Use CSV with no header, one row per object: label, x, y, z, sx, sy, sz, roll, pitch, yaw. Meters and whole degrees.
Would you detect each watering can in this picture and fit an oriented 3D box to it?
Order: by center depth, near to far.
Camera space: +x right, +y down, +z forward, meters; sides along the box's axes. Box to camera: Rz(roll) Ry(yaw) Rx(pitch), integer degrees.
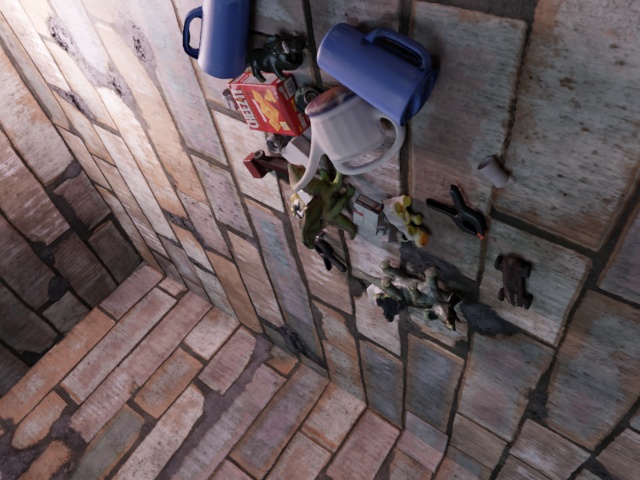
watering can,0.036,-0.252,1.277,0.345,0.106,0.221,-20,111,25

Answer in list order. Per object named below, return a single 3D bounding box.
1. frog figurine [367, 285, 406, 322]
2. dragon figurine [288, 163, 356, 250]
frog figurine,0.234,0.198,1.826,0.137,0.122,0.161,36,-170,-10
dragon figurine,0.005,-0.077,1.532,0.122,0.247,0.401,10,138,37
